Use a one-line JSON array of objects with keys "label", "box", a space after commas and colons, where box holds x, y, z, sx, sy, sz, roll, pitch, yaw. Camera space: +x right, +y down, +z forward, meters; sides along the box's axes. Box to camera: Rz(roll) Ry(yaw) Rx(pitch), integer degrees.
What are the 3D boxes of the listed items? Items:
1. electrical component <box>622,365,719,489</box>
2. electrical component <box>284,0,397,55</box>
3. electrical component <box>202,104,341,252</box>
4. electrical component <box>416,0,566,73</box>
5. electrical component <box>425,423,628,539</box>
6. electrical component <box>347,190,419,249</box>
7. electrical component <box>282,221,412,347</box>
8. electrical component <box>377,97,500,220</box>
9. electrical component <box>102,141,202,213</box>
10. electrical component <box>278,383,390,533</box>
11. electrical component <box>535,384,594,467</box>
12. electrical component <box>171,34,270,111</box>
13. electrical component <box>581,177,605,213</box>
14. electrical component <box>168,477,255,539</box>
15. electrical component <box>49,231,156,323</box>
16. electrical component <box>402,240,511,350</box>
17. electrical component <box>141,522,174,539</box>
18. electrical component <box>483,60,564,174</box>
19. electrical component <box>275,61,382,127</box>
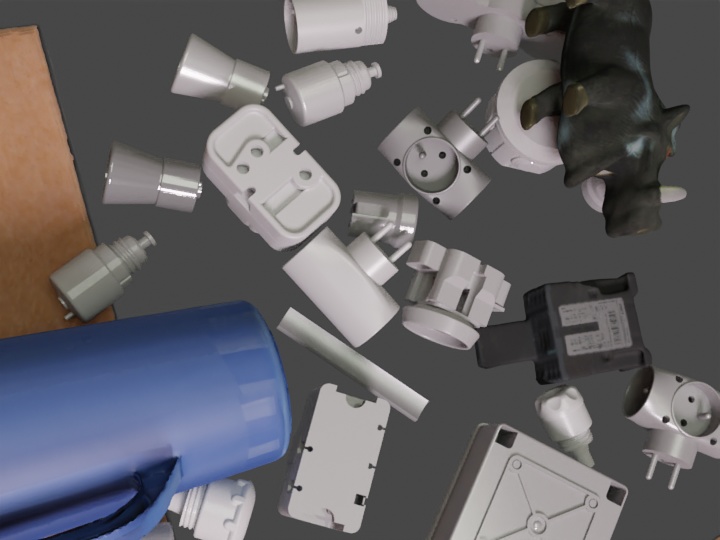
[{"label": "electrical component", "box": [0.234, 0.121, 0.796, 0.077, 0.044, 0.079, 25, 75, -7]}, {"label": "electrical component", "box": [-0.012, -0.186, 0.799, 0.081, 0.043, 0.043, -9, 82, -14]}, {"label": "electrical component", "box": [-0.064, -0.062, 0.755, 0.054, 0.059, 0.095, -43, 91, -16]}, {"label": "electrical component", "box": [0.108, -0.187, 0.822, 0.138, 0.052, 0.073, 20, 76, -8]}, {"label": "electrical component", "box": [0.114, 0.177, 0.751, 0.109, 0.056, 0.108, 28, 75, -7]}, {"label": "electrical component", "box": [0.016, -0.038, 0.780, 0.046, 0.040, 0.040, 8, 78, -5]}, {"label": "electrical component", "box": [0.000, 0.000, 0.754, 0.079, 0.043, 0.077, -42, 94, 4]}, {"label": "electrical component", "box": [0.067, -0.091, 0.789, 0.077, 0.044, 0.079, 44, 104, -2]}, {"label": "electrical component", "box": [-0.143, -0.062, 0.747, 0.065, 0.044, 0.044, 10, 77, -16]}, {"label": "electrical component", "box": [-0.019, 0.128, 0.731, 0.050, 0.056, 0.089, 17, 76, -9]}, {"label": "electrical component", "box": [0.154, 0.116, 0.784, 0.035, 0.035, 0.061, -27, 95, -16]}, {"label": "electrical component", "box": [-0.098, -0.137, 0.772, 0.065, 0.044, 0.044, 20, 76, -13]}, {"label": "electrical component", "box": [0.197, -0.068, 0.823, 0.040, 0.046, 0.040, 2, 79, -12]}, {"label": "electrical component", "box": [-0.103, 0.156, 0.713, 0.062, 0.048, 0.048, 17, 76, -3]}, {"label": "electrical component", "box": [-0.173, 0.001, 0.728, 0.078, 0.040, 0.040, -39, 90, -17]}, {"label": "electrical component", "box": [0.064, 0.021, 0.768, 0.078, 0.058, 0.057, 27, 77, -25]}, {"label": "electrical component", "box": [-0.154, 0.185, 0.697, 0.078, 0.040, 0.040, -1, 80, -13]}, {"label": "electrical component", "box": [0.135, -0.114, 0.815, 0.080, 0.051, 0.080, 2, 79, -13]}, {"label": "electrical component", "box": [-0.021, -0.134, 0.789, 0.078, 0.040, 0.040, -23, 85, -17]}]
